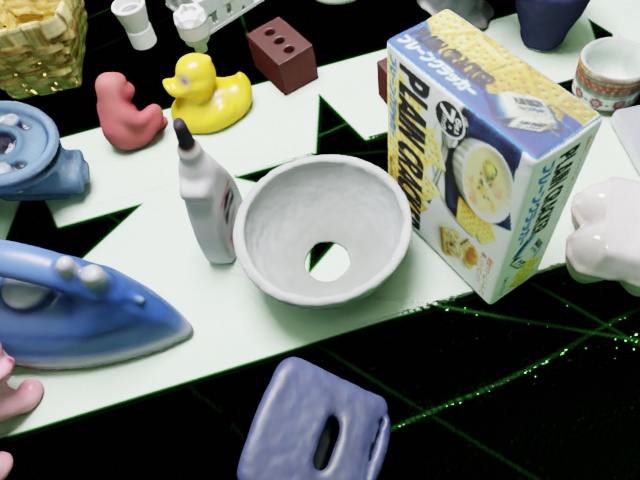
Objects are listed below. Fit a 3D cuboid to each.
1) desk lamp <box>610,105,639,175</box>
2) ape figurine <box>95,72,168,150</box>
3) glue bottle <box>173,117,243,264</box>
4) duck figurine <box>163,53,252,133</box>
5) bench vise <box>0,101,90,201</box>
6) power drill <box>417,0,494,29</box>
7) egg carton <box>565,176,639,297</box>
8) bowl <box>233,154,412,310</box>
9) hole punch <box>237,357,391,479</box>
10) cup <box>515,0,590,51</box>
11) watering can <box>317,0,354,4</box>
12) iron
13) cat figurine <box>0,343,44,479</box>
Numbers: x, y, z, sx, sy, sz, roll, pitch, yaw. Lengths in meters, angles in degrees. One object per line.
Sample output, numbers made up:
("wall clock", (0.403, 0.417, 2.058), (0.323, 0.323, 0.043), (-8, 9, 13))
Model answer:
("desk lamp", (0.368, -0.114, 0.502), (0.118, 0.214, 0.203), (-11, 57, 0))
("ape figurine", (-0.231, -0.157, 0.673), (0.077, 0.092, 0.076), (35, 68, 25))
("glue bottle", (-0.108, -0.050, 0.542), (0.037, 0.173, 0.078), (-1, 58, 7))
("duck figurine", (-0.136, -0.184, 0.682), (0.104, 0.086, 0.077), (-20, 58, -6))
("bench vise", (-0.370, -0.094, 0.573), (0.207, 0.220, 0.121), (-27, 59, -10))
("power drill", (0.168, -0.372, 0.691), (0.076, 0.209, 0.229), (-26, 58, -10))
("egg carton", (0.303, 0.003, 0.521), (0.150, 0.069, 0.107), (13, 60, 15))
("bowl", (0.005, 0.002, 0.554), (0.167, 0.075, 0.167), (-3, 58, 5))
("hole punch", (0.001, 0.157, 0.447), (0.101, 0.091, 0.109), (14, 60, 15))
("cup", (0.280, -0.289, 0.693), (0.091, 0.095, 0.118), (22, 63, 19))
("watering can", (0.026, -0.421, 0.748), (0.172, 0.194, 0.101), (15, 61, 16))
("iron", (-0.256, 0.041, 0.521), (0.258, 0.142, 0.118), (4, 58, 10))
("cat figurine", (-0.300, 0.131, 0.484), (0.067, 0.118, 0.128), (3, 58, 9))
